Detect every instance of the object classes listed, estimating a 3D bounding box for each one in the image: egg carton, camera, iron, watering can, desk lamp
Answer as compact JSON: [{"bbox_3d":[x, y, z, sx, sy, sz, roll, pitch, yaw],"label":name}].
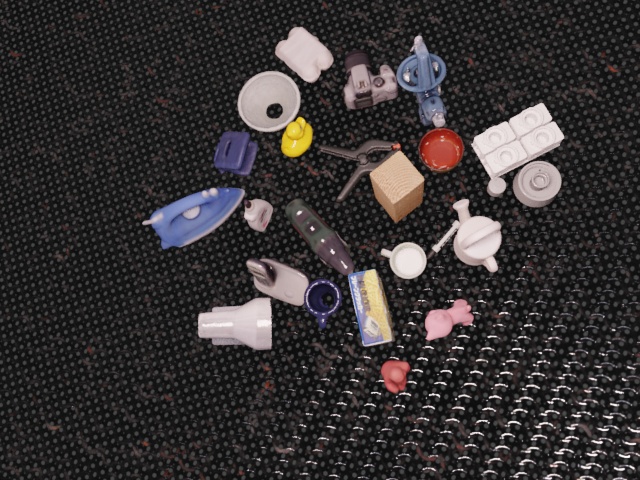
[{"bbox_3d":[-0.041,-0.496,1.532,0.150,0.069,0.107,43,89,13],"label":"egg carton"},{"bbox_3d":[0.121,-0.427,1.478,0.143,0.101,0.137,-13,78,7],"label":"camera"},{"bbox_3d":[-0.324,-0.082,1.467,0.258,0.141,0.118,-29,77,3],"label":"iron"},{"bbox_3d":[0.359,-0.009,1.319,0.172,0.194,0.101,42,89,14],"label":"watering can"},{"bbox_3d":[-0.190,0.204,1.358,0.203,0.214,0.118,-4,79,8],"label":"desk lamp"}]

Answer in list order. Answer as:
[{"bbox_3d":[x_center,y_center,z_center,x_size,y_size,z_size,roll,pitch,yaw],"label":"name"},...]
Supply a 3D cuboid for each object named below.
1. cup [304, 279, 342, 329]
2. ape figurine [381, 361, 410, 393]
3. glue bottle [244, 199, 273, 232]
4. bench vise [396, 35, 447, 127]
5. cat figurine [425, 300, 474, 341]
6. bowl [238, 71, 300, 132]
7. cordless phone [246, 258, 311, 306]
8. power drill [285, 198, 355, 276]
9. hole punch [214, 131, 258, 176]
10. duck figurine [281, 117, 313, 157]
[{"bbox_3d":[0.013,0.158,1.395,0.091,0.095,0.118,-2,80,9],"label":"cup"},{"bbox_3d":[0.178,0.317,1.342,0.078,0.092,0.076,-42,76,0],"label":"ape figurine"},{"bbox_3d":[-0.161,-0.072,1.423,0.037,0.173,0.078,17,83,12],"label":"glue bottle"},{"bbox_3d":[0.268,-0.388,1.387,0.121,0.220,0.207,-36,77,1],"label":"bench vise"},{"bbox_3d":[0.296,0.185,1.334,0.128,0.118,0.067,-27,77,4],"label":"cat figurine"},{"bbox_3d":[-0.127,-0.356,1.518,0.167,0.075,0.167,-2,80,9],"label":"bowl"},{"bbox_3d":[-0.102,0.093,1.378,0.147,0.185,0.094,18,83,12],"label":"cordless phone"},{"bbox_3d":[0.013,0.005,1.364,0.075,0.208,0.229,-42,76,0],"label":"power drill"},{"bbox_3d":[-0.228,-0.229,1.503,0.101,0.091,0.109,13,82,11],"label":"hole punch"},{"bbox_3d":[-0.066,-0.271,1.488,0.077,0.086,0.104,31,86,13],"label":"duck figurine"}]
